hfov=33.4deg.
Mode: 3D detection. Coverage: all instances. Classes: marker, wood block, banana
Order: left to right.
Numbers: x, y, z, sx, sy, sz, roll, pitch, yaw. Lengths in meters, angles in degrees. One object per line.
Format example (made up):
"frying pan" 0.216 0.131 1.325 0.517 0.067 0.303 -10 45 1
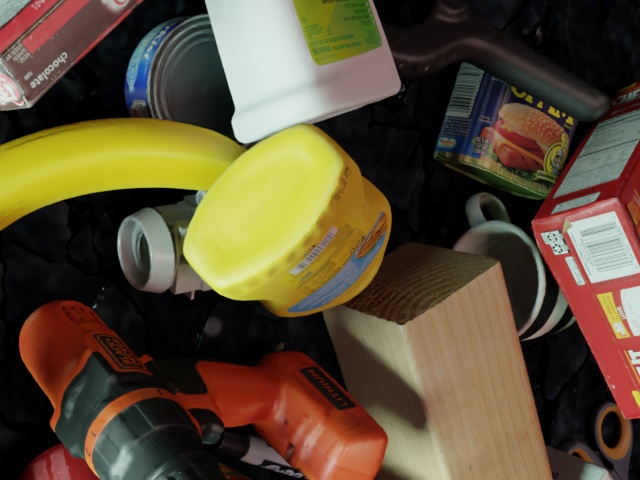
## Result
"banana" -0.128 -0.027 0.555 0.197 0.037 0.069 -23 121 -13
"marker" -0.025 0.141 0.688 0.121 0.020 0.020 26 82 -37
"wood block" 0.085 0.116 0.721 0.090 0.091 0.206 -30 114 -30

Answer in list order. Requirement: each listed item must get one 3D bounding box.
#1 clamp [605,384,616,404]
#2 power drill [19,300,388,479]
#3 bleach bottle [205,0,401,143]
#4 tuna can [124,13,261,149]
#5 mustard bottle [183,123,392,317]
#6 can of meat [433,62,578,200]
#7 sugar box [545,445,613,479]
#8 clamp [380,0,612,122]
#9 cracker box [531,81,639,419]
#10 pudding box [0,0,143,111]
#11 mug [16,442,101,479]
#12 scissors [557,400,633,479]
"clamp" 0.248 0.034 0.862 0.120 0.039 0.171 45 65 -38
"power drill" -0.050 0.101 0.573 0.187 0.185 0.057 18 107 -46
"bleach bottle" -0.037 -0.185 0.573 0.102 0.068 0.251 -24 97 -49
"tuna can" -0.067 -0.086 0.609 0.085 0.034 0.086 -7 102 -36
"mustard bottle" -0.004 0.000 0.615 0.096 0.058 0.191 -48 161 2
"can of meat" 0.133 -0.081 0.746 0.101 0.058 0.084 19 88 -37
"sugar box" 0.212 0.230 0.835 0.048 0.093 0.176 -51 122 -18
"clamp" 0.079 -0.156 0.679 0.209 0.036 0.164 2 68 -17
"cracker box" 0.239 -0.003 0.761 0.164 0.072 0.213 60 40 -16
"pudding box" -0.134 -0.103 0.506 0.090 0.114 0.039 -48 119 -20
"mug" -0.105 0.153 0.570 0.117 0.081 0.093 -18 141 -15
"scissors" 0.267 0.207 0.920 0.201 0.016 0.096 36 76 -36
